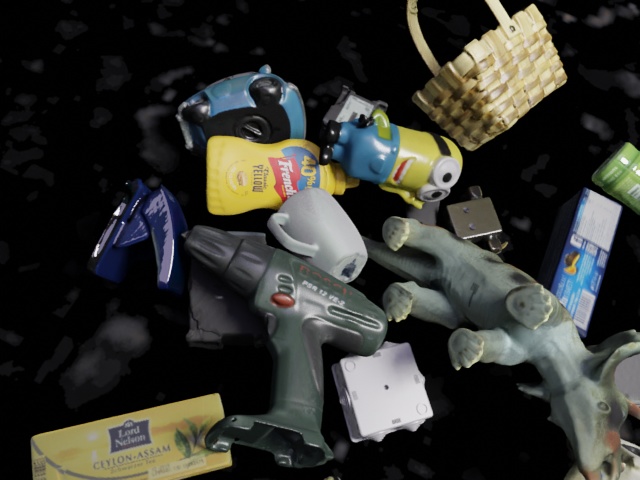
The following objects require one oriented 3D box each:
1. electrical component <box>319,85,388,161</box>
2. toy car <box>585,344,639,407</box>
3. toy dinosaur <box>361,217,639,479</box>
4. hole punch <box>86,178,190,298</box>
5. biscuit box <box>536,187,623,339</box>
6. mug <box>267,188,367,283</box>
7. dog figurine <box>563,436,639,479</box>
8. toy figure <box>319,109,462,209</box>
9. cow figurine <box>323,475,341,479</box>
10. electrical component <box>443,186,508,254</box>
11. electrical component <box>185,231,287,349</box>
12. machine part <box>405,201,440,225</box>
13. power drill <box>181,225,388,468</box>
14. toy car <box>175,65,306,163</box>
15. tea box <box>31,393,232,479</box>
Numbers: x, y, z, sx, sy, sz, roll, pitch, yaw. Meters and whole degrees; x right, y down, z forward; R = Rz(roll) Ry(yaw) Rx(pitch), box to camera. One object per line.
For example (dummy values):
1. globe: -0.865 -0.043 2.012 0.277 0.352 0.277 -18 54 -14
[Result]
1. electrical component: 0.039 -0.147 0.736 0.075 0.047 0.119 22 65 3
2. toy car: 0.387 0.164 0.643 0.202 0.056 0.073 1 72 -6
3. toy dinosaur: 0.182 0.068 0.596 0.192 0.131 0.405 20 17 -39
4. hole punch: -0.181 0.003 0.597 0.092 0.142 0.115 20 79 3
5. biscuit box: 0.323 0.033 0.687 0.059 0.062 0.202 28 66 4
6. mug: -0.001 -0.002 0.620 0.109 0.080 0.107 9 31 -47
7. dog figurine: 0.297 0.312 0.558 0.172 0.121 0.190 15 95 -31
8. toy figure: 0.090 -0.106 0.655 0.180 0.082 0.089 15 64 -11
9. cow figurine: 0.017 0.321 0.512 0.098 0.068 0.167 18 62 6
10. electrical component: 0.204 -0.018 0.704 0.078 0.045 0.102 -18 69 -5
11. electrical component: -0.094 0.057 0.621 0.115 0.058 0.134 1 67 -10
12. machine part: 0.138 -0.067 0.721 0.084 0.039 0.139 11 63 -12
13. power drill: -0.049 0.101 0.523 0.232 0.086 0.207 21 43 -13
14. toy car: -0.102 -0.168 0.705 0.162 0.109 0.103 -11 45 0
15. tea box: -0.174 0.205 0.521 0.170 0.098 0.068 -10 69 -14
